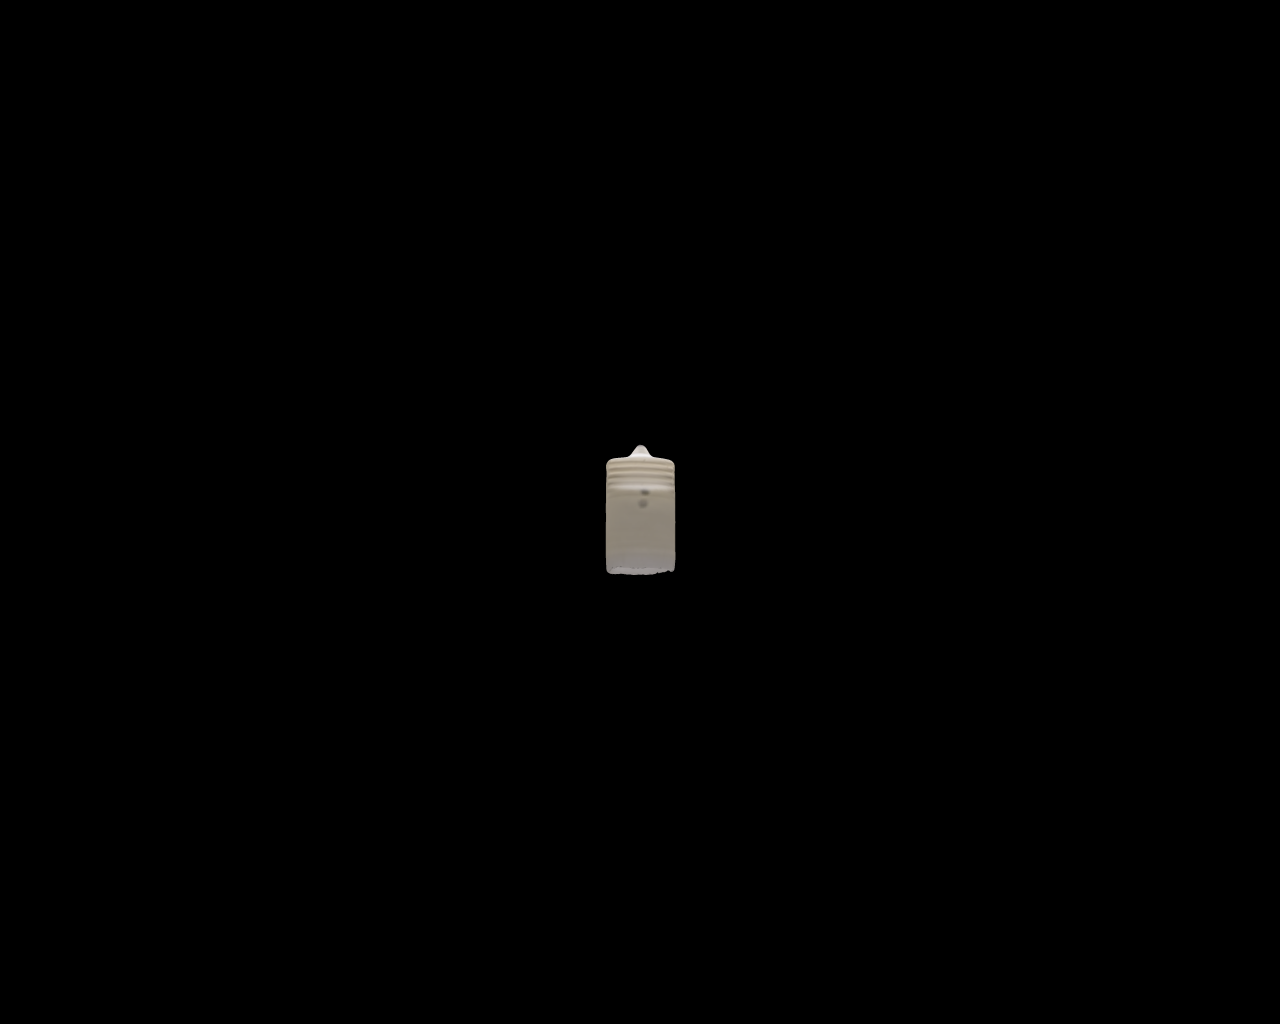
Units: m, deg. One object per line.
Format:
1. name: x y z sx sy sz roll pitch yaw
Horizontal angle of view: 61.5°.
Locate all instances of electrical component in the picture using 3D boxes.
1. electrical component: 0.001 -0.003 0.650 0.043 0.081 0.043 0 -9 0
